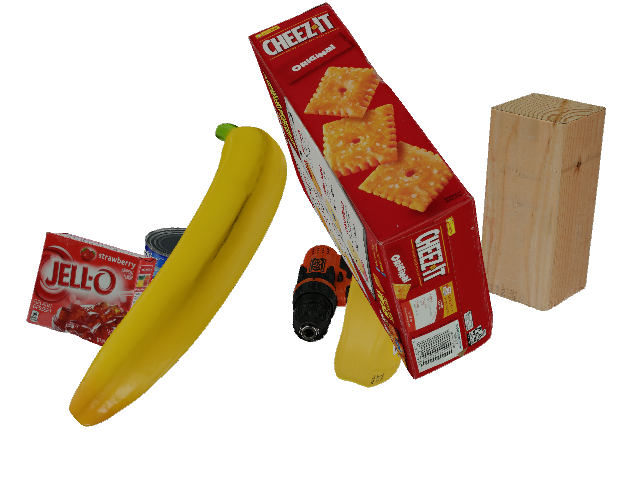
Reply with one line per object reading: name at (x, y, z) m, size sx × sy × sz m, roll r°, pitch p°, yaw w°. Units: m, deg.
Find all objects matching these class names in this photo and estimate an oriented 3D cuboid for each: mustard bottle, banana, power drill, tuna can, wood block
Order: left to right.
tuna can at (-0.133, 0.017, 1.060) m, size 0.086 × 0.034 × 0.086 m, roll 8°, pitch 19°, yaw -3°
banana at (-0.060, 0.007, 0.541) m, size 0.037 × 0.197 × 0.070 m, roll 39°, pitch -36°, yaw -20°
power drill at (0.062, 0.060, 1.239) m, size 0.187 × 0.057 × 0.184 m, roll 1°, pitch 28°, yaw 5°
mustard bottle at (0.057, 0.029, 0.963) m, size 0.058 × 0.192 × 0.096 m, roll 16°, pitch 21°, yaw 18°
wood block at (0.236, -0.043, 1.144) m, size 0.090 × 0.206 × 0.090 m, roll 20°, pitch 28°, yaw 38°

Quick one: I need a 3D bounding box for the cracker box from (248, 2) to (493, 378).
cracker box at (0.037, -0.036, 0.736) m, size 0.072 × 0.214 × 0.164 m, roll -25°, pitch -39°, yaw -5°

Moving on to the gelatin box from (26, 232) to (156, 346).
gelatin box at (-0.177, 0.038, 0.821) m, size 0.089 × 0.073 × 0.030 m, roll 15°, pitch 3°, yaw 21°
